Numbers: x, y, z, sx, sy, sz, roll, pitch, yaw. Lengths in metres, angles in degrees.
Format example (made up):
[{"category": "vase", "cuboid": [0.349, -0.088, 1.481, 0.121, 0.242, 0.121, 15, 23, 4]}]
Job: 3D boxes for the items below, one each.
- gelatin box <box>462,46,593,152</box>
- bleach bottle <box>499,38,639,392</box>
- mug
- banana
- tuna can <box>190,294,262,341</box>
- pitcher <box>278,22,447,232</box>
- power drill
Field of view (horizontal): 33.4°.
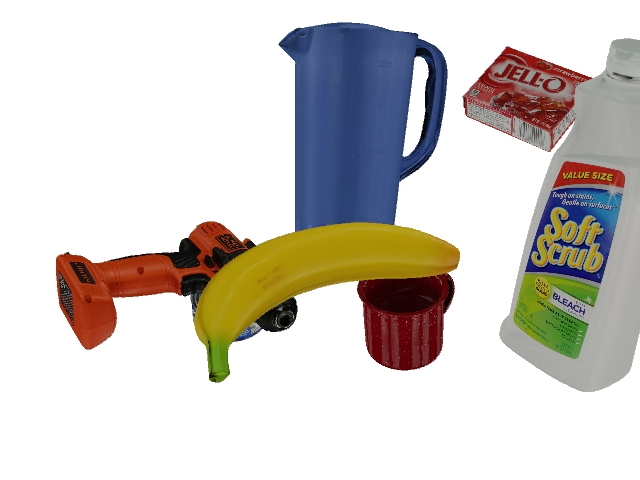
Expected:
[{"category": "gelatin box", "cuboid": [0.181, -0.125, 0.930, 0.089, 0.073, 0.030, 28, -28, 27]}, {"category": "bleach bottle", "cuboid": [0.191, -0.020, 0.752, 0.067, 0.251, 0.103, -19, 37, -32]}, {"category": "mug", "cuboid": [0.095, 0.074, 1.112, 0.117, 0.081, 0.093, -30, 43, -32]}, {"category": "banana", "cuboid": [-0.004, 0.024, 0.644, 0.197, 0.070, 0.037, -24, -21, -33]}, {"category": "tuna can", "cuboid": [-0.100, 0.073, 1.179, 0.086, 0.034, 0.086, 0, 37, 0]}, {"category": "pitcher", "cuboid": [0.042, -0.112, 1.160, 0.149, 0.243, 0.144, 8, 11, 27]}, {"category": "power drill", "cuboid": [-0.132, 0.045, 0.963, 0.187, 0.057, 0.185, -9, 25, -26]}]
